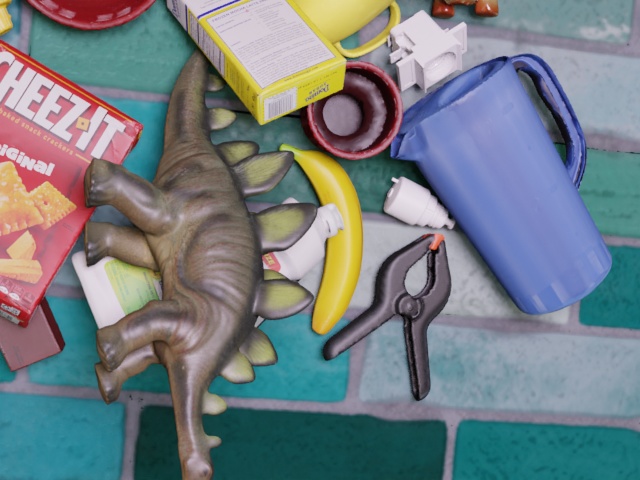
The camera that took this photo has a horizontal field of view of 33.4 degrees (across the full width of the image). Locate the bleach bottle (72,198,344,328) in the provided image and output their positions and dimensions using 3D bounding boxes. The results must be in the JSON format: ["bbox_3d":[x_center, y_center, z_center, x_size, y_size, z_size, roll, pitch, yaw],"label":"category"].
[{"bbox_3d":[-0.099,0.016,1.012,0.250,0.068,0.102,-22,91,-11],"label":"bleach bottle"}]

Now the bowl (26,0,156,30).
[{"bbox_3d":[-0.212,-0.280,0.996,0.162,0.055,0.162,0,105,0],"label":"bowl"}]

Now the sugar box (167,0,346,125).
[{"bbox_3d":[-0.062,-0.193,0.992,0.093,0.048,0.176,-26,58,-21],"label":"sugar box"}]

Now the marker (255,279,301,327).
[{"bbox_3d":[-0.064,0.078,1.072,0.121,0.020,0.020,-44,99,-5],"label":"marker"}]

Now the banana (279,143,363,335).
[{"bbox_3d":[0.010,-0.006,1.074,0.069,0.037,0.198,-10,94,8],"label":"banana"}]

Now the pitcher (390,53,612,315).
[{"bbox_3d":[0.194,-0.056,1.059,0.149,0.144,0.243,-27,104,28],"label":"pitcher"}]

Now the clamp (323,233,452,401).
[{"bbox_3d":[0.075,0.069,1.086,0.120,0.039,0.171,17,85,-20],"label":"clamp"}]

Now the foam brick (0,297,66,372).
[{"bbox_3d":[-0.283,0.079,1.018,0.053,0.051,0.078,-22,97,-7],"label":"foam brick"}]

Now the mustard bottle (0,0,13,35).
[{"bbox_3d":[-0.337,-0.272,0.964,0.058,0.096,0.191,-32,98,-7],"label":"mustard bottle"}]

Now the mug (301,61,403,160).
[{"bbox_3d":[0.015,-0.128,1.042,0.117,0.081,0.093,15,91,-11],"label":"mug"}]

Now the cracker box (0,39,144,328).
[{"bbox_3d":[-0.283,-0.053,0.969,0.164,0.072,0.213,31,69,-11],"label":"cracker box"}]
